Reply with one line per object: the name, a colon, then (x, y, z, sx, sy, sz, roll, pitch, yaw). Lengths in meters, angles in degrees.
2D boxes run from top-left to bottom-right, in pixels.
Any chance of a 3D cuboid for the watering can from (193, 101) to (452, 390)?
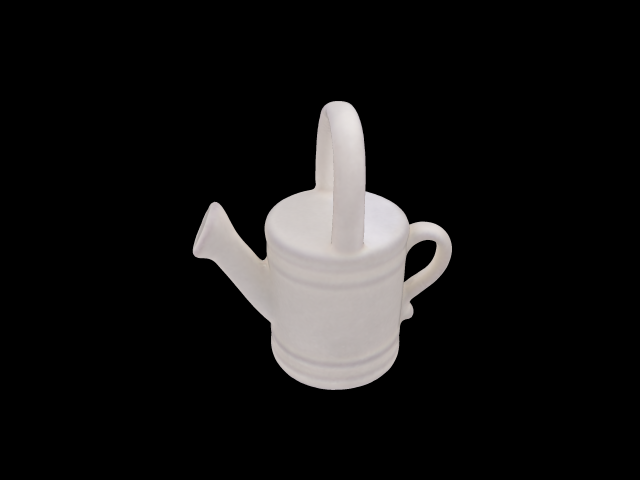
watering can: (0.004, 0.003, 0.398, 0.173, 0.194, 0.100, -15, 35, -23)
